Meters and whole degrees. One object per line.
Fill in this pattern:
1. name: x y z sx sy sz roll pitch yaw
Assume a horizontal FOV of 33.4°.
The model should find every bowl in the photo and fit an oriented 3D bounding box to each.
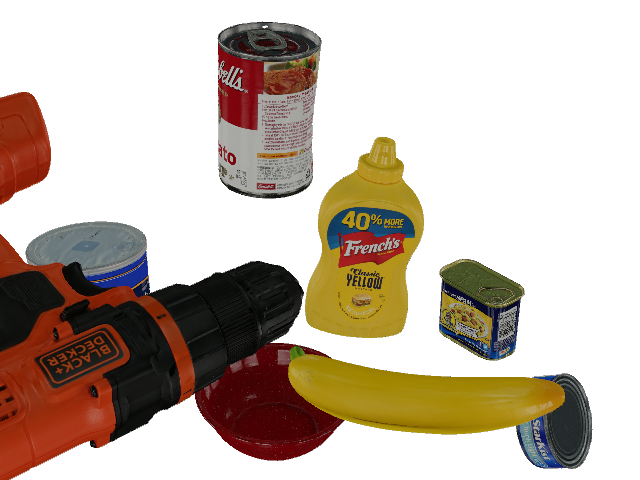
1. bowl: -0.046 0.173 1.085 0.162 0.055 0.162 1 31 -1

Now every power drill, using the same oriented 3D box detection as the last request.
1. power drill: -0.125 0.010 0.511 0.184 0.057 0.188 -24 57 -31

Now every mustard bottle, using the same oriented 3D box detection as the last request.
1. mustard bottle: 0.044 -0.004 0.979 0.096 0.192 0.058 7 27 -4

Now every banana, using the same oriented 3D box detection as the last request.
1. banana: 0.056 0.098 0.702 0.198 0.037 0.069 8 33 23

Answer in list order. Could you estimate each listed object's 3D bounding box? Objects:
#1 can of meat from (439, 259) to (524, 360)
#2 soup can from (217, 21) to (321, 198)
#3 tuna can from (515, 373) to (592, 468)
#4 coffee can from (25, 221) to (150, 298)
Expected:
1. can of meat: 0.186 0.082 1.254 0.057 0.084 0.102 -23 37 -34
2. soup can: -0.035 -0.088 0.720 0.068 0.102 0.068 2 30 -2
3. tuna can: 0.214 0.166 0.977 0.034 0.086 0.085 -11 -7 40
4. coffee can: -0.199 0.067 0.944 0.103 0.140 0.103 -1 24 0
